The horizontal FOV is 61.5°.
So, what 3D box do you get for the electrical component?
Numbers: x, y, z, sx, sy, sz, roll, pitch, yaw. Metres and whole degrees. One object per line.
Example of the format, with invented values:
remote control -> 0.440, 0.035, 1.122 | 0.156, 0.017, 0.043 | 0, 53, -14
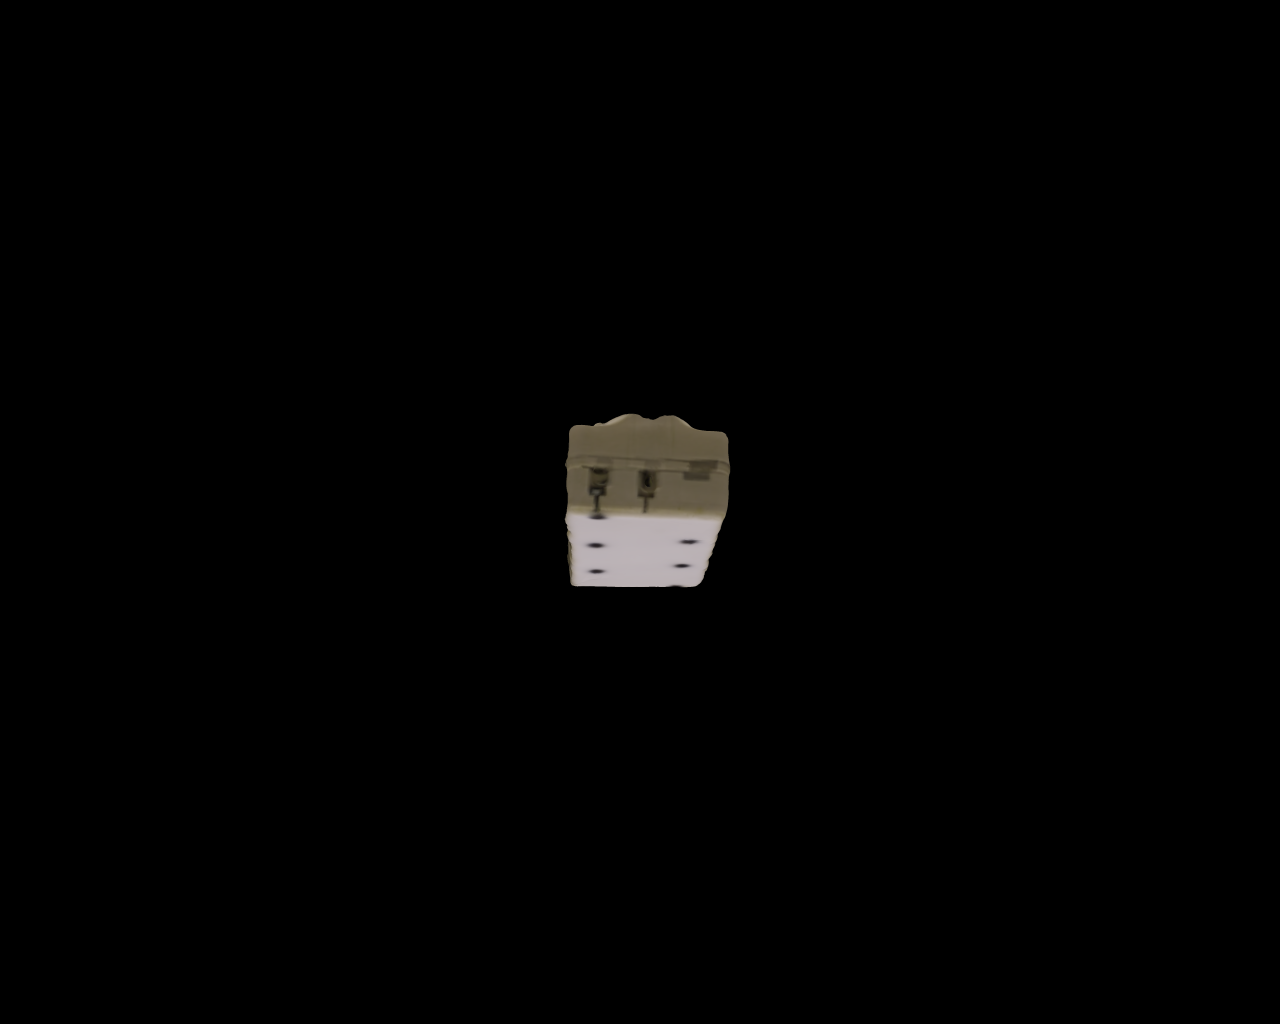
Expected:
electrical component -> 0.001, -0.003, 0.650 | 0.089, 0.062, 0.150 | 1, -19, -3
